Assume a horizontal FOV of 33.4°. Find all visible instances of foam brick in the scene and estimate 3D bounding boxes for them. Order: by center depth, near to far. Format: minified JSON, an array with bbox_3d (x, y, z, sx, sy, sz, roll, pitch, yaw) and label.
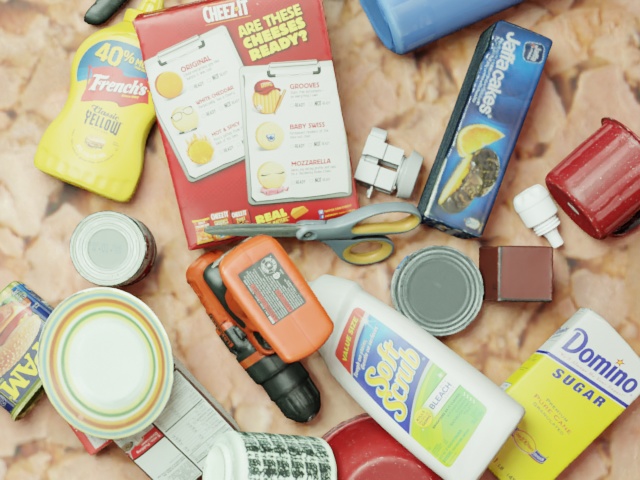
[{"bbox_3d":[0.182,0.032,0.999,0.051,0.078,0.053,1,89,-5],"label":"foam brick"}]

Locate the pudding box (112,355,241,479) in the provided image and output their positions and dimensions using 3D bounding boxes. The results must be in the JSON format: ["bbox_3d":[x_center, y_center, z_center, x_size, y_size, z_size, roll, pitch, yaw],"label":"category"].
[{"bbox_3d":[-0.136,0.170,0.975,0.090,0.039,0.113,-40,121,-5],"label":"pudding box"}]

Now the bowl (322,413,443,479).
[{"bbox_3d":[0.062,0.244,0.996,0.162,0.055,0.162,0,88,-4],"label":"bowl"}]

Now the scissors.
[{"bbox_3d":[-0.006,0.001,0.976,0.201,0.096,0.016,-9,57,-11],"label":"scissors"}]

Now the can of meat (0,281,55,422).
[{"bbox_3d":[-0.277,0.100,0.982,0.084,0.057,0.102,39,86,1],"label":"can of meat"}]

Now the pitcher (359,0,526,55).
[{"bbox_3d":[0.150,-0.278,0.979,0.243,0.145,0.149,-27,93,-1],"label":"pitcher"}]

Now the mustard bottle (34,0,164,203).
[{"bbox_3d":[-0.188,-0.138,0.994,0.096,0.058,0.191,21,87,-5],"label":"mustard bottle"}]

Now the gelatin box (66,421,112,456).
[{"bbox_3d":[-0.197,0.145,0.997,0.089,0.030,0.073,-35,90,-7],"label":"gelatin box"}]

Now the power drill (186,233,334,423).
[{"bbox_3d":[-0.046,0.078,0.931,0.057,0.188,0.184,-36,88,-19],"label":"power drill"}]

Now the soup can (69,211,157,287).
[{"bbox_3d":[-0.186,0.009,0.966,0.068,0.102,0.068,0,88,-4],"label":"soup can"}]

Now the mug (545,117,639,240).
[{"bbox_3d":[0.273,-0.047,1.009,0.081,0.093,0.117,-41,127,1],"label":"mug"}]

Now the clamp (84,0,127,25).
[{"bbox_3d":[-0.169,-0.290,1.011,0.171,0.039,0.120,-27,95,-7],"label":"clamp"}]

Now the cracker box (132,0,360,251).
[{"bbox_3d":[-0.064,-0.114,0.964,0.164,0.072,0.214,-13,108,-4],"label":"cracker box"}]

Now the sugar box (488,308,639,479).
[{"bbox_3d":[0.223,0.156,1.013,0.176,0.048,0.093,-44,89,-2],"label":"sugar box"}]

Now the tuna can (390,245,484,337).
[{"bbox_3d":[0.110,0.048,1.016,0.086,0.034,0.086,0,88,-3],"label":"tuna can"}]

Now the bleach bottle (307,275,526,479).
[{"bbox_3d":[0.059,0.119,0.978,0.251,0.068,0.102,36,96,15],"label":"bleach bottle"}]
